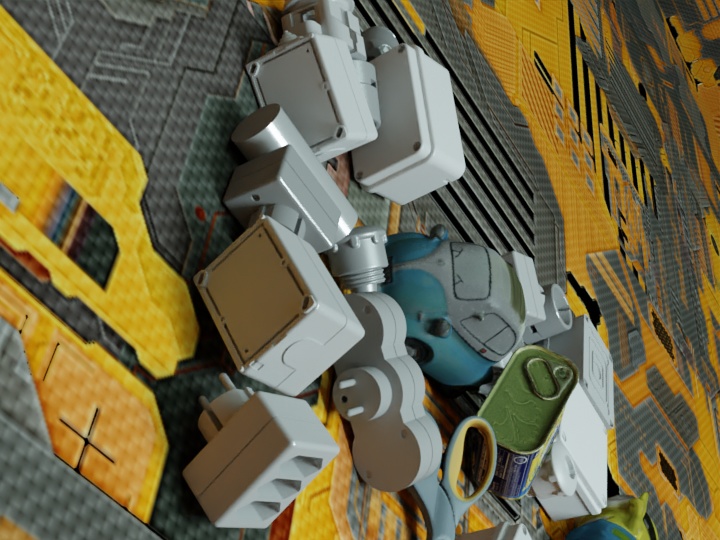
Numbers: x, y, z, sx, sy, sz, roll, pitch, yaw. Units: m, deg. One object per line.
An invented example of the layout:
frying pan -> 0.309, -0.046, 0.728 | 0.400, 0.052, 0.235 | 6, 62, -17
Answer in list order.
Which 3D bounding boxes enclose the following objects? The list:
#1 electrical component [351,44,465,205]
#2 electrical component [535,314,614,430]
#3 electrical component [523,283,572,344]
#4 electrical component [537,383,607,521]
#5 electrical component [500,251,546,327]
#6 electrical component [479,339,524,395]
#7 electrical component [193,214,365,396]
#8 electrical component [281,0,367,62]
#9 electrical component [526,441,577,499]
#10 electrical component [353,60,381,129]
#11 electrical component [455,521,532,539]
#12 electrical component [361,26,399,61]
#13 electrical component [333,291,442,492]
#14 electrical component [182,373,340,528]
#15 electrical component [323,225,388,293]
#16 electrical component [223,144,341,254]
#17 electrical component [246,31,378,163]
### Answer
electrical component -> 0.035, -0.121, 0.896 | 0.057, 0.078, 0.113 | 22, 52, -47
electrical component -> 0.221, 0.111, 1.116 | 0.078, 0.057, 0.113 | 54, 30, -28
electrical component -> 0.188, 0.044, 1.111 | 0.055, 0.047, 0.055 | 42, 37, -43
electrical component -> 0.187, 0.161, 1.017 | 0.108, 0.056, 0.108 | 55, 30, -27
electrical component -> 0.156, 0.026, 1.056 | 0.077, 0.047, 0.065 | 18, 56, -51
electrical component -> 0.129, 0.080, 0.976 | 0.079, 0.044, 0.077 | 49, 33, -36
electrical component -> -0.049, 0.018, 0.639 | 0.061, 0.062, 0.096 | 34, 18, -50
electrical component -> -0.030, -0.189, 0.849 | 0.078, 0.058, 0.057 | 18, 59, -58
electrical component -> 0.154, 0.178, 0.935 | 0.048, 0.062, 0.048 | 43, 36, -43
electrical component -> -0.012, -0.133, 0.848 | 0.055, 0.055, 0.047 | 13, 64, -60
electrical component -> 0.109, 0.255, 0.801 | 0.113, 0.057, 0.078 | 65, 27, -9
electrical component -> 0.015, -0.195, 0.953 | 0.043, 0.043, 0.062 | 54, 29, -29
electrical component -> 0.006, 0.083, 0.731 | 0.074, 0.052, 0.138 | -4, 76, -62
electrical component -> -0.063, 0.091, 0.589 | 0.076, 0.065, 0.047 | 50, 15, 31
electrical component -> 0.000, 0.000, 0.790 | 0.048, 0.048, 0.062 | -9, 87, -63
electrical component -> -0.054, -0.029, 0.702 | 0.065, 0.047, 0.076 | 53, 31, -31
electrical component -> -0.035, -0.130, 0.792 | 0.061, 0.062, 0.096 | -13, 83, -64
